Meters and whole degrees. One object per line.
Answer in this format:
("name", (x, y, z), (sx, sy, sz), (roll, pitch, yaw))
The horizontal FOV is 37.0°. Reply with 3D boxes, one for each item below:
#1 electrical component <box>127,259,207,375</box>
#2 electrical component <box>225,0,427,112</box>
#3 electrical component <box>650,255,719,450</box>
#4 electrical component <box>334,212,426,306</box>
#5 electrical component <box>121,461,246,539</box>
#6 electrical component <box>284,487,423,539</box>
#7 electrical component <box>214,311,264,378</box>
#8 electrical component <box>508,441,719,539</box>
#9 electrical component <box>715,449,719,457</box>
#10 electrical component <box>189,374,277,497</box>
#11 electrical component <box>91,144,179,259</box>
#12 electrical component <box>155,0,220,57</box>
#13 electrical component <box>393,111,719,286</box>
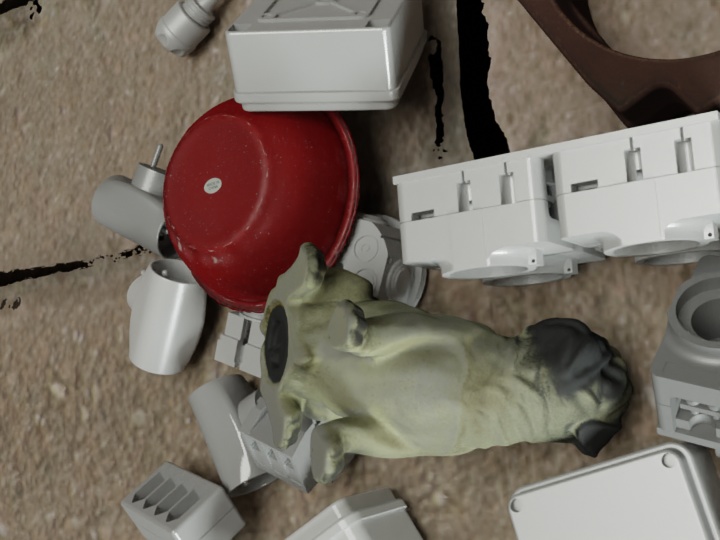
("electrical component", (-0.153, 0.027, 0.820), (0.079, 0.043, 0.077), (41, 121, 48))
("electrical component", (-0.019, -0.151, 0.705), (0.109, 0.108, 0.056), (2, 123, 15))
("electrical component", (0.236, 0.050, 0.546), (0.150, 0.061, 0.089), (12, 51, 32))
("electrical component", (0.000, 0.000, 0.727), (0.080, 0.051, 0.080), (-4, 83, 31))
("electrical component", (-0.119, 0.189, 0.776), (0.083, 0.047, 0.075), (8, 132, 52))
("electrical component", (-0.019, 0.197, 0.702), (0.113, 0.078, 0.057), (-41, 69, 22))
("electrical component", (-0.072, 0.042, 0.771), (0.066, 0.048, 0.055), (18, 102, 32))
("electrical component", (0.150, 0.148, 0.615), (0.113, 0.057, 0.078), (-24, 73, 27))
("electrical component", (0.212, 0.090, 0.593), (0.078, 0.040, 0.040), (13, 92, 33))
("electrical component", (-0.076, 0.109, 0.766), (0.079, 0.044, 0.077), (-35, 68, 24))
("electrical component", (-0.162, -0.058, 0.837), (0.077, 0.043, 0.079), (25, 98, 31))
("electrical component", (-0.130, -0.197, 0.838), (0.061, 0.035, 0.035), (-41, 65, 18))
("electrical component", (0.128, -0.032, 0.620), (0.186, 0.105, 0.060), (-9, 80, 31))
